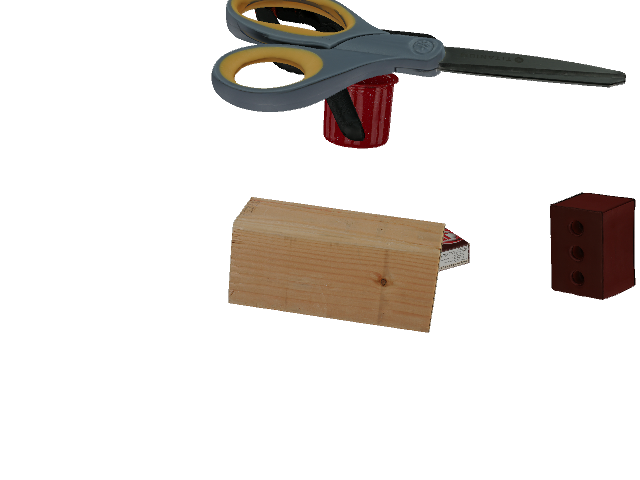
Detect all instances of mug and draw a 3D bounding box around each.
[{"bbox_3d":[0.052,-0.165,1.313,0.093,0.081,0.117,17,26,28],"label":"mug"}]

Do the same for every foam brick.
[{"bbox_3d":[0.228,0.004,0.894,0.051,0.078,0.053,-20,22,-41],"label":"foam brick"}]

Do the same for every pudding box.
[{"bbox_3d":[0.154,0.016,1.598,0.113,0.039,0.090,-16,26,-20],"label":"pudding box"}]

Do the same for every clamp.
[{"bbox_3d":[0.017,-0.172,0.928,0.120,0.171,0.039,-38,-21,-20],"label":"clamp"}]

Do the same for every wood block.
[{"bbox_3d":[0.017,0.023,1.092,0.206,0.091,0.090,8,22,7],"label":"wood block"}]

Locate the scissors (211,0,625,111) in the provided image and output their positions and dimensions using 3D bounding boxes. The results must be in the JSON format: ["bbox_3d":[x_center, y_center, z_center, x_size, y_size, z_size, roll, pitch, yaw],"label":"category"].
[{"bbox_3d":[0.035,-0.080,0.514,0.202,0.016,0.096,20,52,20],"label":"scissors"}]
